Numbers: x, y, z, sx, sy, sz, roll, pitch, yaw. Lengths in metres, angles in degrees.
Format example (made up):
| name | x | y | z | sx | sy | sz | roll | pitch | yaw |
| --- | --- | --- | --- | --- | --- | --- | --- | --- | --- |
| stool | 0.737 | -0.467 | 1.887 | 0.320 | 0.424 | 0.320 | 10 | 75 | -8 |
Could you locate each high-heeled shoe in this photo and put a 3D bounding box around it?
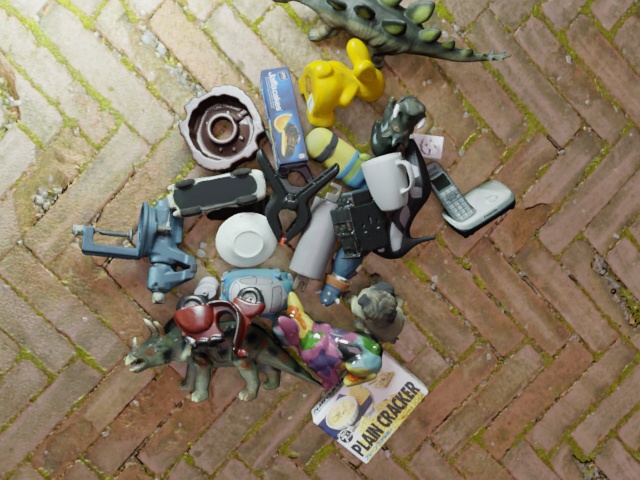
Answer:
| name | x | y | z | sx | sy | sz | roll | pitch | yaw |
| --- | --- | --- | --- | --- | --- | --- | --- | --- | --- |
| high-heeled shoe | 0.164 | -0.083 | 1.152 | 0.145 | 0.086 | 0.248 | -8 | 97 | 22 |

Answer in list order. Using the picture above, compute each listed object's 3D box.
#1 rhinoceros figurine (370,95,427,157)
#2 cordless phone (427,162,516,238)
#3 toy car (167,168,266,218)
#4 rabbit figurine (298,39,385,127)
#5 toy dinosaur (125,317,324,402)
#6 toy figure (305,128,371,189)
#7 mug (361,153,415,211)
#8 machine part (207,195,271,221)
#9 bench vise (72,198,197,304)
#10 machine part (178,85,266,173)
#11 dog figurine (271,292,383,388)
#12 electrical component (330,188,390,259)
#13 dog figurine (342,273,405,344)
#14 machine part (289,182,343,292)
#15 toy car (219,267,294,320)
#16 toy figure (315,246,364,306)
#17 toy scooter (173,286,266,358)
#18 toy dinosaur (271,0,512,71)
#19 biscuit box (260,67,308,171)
| name | x | y | z | sx | sy | sz | roll | pitch | yaw |
| --- | --- | --- | --- | --- | --- | --- | --- | --- | --- |
| rhinoceros figurine | 0.154 | -0.230 | 1.088 | 0.073 | 0.190 | 0.112 | 28 | 66 | -7 |
| cordless phone | 0.317 | -0.109 | 1.172 | 0.146 | 0.088 | 0.184 | -33 | 78 | -1 |
| toy car | -0.210 | -0.096 | 1.096 | 0.202 | 0.056 | 0.073 | -12 | 91 | -8 |
| rabbit figurine | 0.056 | -0.324 | 1.092 | 0.173 | 0.162 | 0.122 | -4 | 59 | -19 |
| toy dinosaur | -0.190 | 0.234 | 1.139 | 0.405 | 0.131 | 0.192 | -1 | 96 | -11 |
| toy figure | 0.049 | -0.167 | 1.130 | 0.180 | 0.089 | 0.082 | 39 | 84 | -5 |
| mug | 0.146 | -0.115 | 1.073 | 0.081 | 0.110 | 0.107 | -31 | 111 | -43 |
| machine part | -0.176 | -0.063 | 1.147 | 0.139 | 0.039 | 0.084 | 3 | 100 | -7 |
| bench vise | -0.373 | 0.017 | 1.085 | 0.240 | 0.129 | 0.223 | 8 | 87 | -23 |
| machine part | -0.199 | -0.226 | 1.108 | 0.179 | 0.056 | 0.179 | 0 | 89 | 4 |
| dog figurine | 0.006 | 0.200 | 1.104 | 0.192 | 0.108 | 0.219 | -19 | 122 | 34 |
| electrical component | 0.083 | -0.036 | 1.104 | 0.115 | 0.058 | 0.134 | -21 | 100 | -45 |
| dog figurine | 0.132 | 0.164 | 1.118 | 0.121 | 0.190 | 0.172 | -44 | 99 | 0 |
| machine part | -0.002 | -0.003 | 1.147 | 0.079 | 0.079 | 0.243 | 20 | 92 | -7 |
| toy car | -0.133 | 0.112 | 1.135 | 0.162 | 0.103 | 0.109 | 7 | 94 | -7 |
| toy figure | 0.048 | 0.074 | 1.167 | 0.057 | 0.064 | 0.154 | 22 | 96 | -48 |
| toy scooter | -0.193 | 0.168 | 1.042 | 0.184 | 0.075 | 0.135 | -9 | 70 | 1 |
| toy dinosaur | 0.130 | -0.416 | 1.054 | 0.472 | 0.198 | 0.105 | 16 | 86 | -5 |
| biscuit box | -0.076 | -0.249 | 1.106 | 0.063 | 0.059 | 0.202 | -12 | 85 | -11 |
